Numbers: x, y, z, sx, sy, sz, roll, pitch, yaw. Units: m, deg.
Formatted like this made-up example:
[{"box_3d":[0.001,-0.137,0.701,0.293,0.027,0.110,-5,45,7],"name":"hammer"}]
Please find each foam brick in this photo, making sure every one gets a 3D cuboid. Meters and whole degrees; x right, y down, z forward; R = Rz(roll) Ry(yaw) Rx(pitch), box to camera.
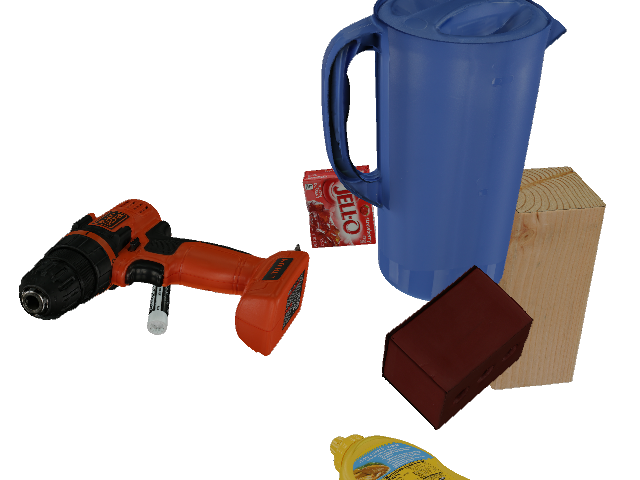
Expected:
[{"box_3d":[0.082,0.065,0.650,0.078,0.051,0.053,-36,-27,-22],"name":"foam brick"}]

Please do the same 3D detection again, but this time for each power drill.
[{"box_3d":[-0.114,0.029,0.819,0.188,0.057,0.184,16,26,11],"name":"power drill"}]

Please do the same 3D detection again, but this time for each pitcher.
[{"box_3d":[0.094,-0.074,0.852,0.149,0.243,0.144,18,36,26],"name":"pitcher"}]

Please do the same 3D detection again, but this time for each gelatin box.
[{"box_3d":[0.022,-0.037,1.189,0.073,0.089,0.030,-4,30,6],"name":"gelatin box"}]

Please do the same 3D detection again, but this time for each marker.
[{"box_3d":[-0.157,0.048,1.055,0.020,0.020,0.121,0,35,-4],"name":"marker"}]

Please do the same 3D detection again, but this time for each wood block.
[{"box_3d":[0.212,0.039,1.077,0.090,0.206,0.090,-4,30,-11],"name":"wood block"}]

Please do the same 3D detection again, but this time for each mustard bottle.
[{"box_3d":[0.073,0.224,0.965,0.096,0.058,0.192,-18,27,-33],"name":"mustard bottle"}]
